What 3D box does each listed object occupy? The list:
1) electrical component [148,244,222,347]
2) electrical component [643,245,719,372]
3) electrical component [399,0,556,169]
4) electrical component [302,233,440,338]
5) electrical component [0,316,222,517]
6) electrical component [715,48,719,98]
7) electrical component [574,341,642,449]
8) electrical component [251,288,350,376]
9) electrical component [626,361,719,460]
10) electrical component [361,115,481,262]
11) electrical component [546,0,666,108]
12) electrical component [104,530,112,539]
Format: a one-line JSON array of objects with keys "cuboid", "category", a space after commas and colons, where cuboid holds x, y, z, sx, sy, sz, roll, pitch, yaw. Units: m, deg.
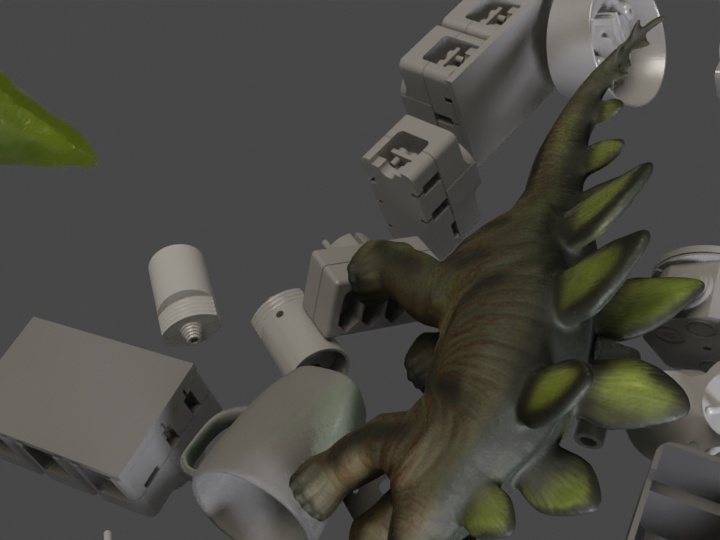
[{"cuboid": [-0.128, 0.024, 0.790, 0.043, 0.043, 0.081, -23, 46, 1], "category": "electrical component"}, {"cuboid": [0.208, 0.025, 0.631, 0.080, 0.080, 0.051, 7, 59, 27], "category": "electrical component"}, {"cuboid": [0.105, -0.166, 0.833, 0.062, 0.089, 0.150, 28, 65, 38], "category": "electrical component"}, {"cuboid": [0.000, 0.000, 0.734, 0.083, 0.047, 0.075, -9, 39, -28], "category": "electrical component"}, {"cuboid": [-0.181, 0.099, 0.732, 0.150, 0.061, 0.089, 12, 56, 30], "category": "electrical component"}, {"cuboid": [0.295, -0.154, 0.770, 0.057, 0.058, 0.078, 10, 54, 32], "category": "electrical component"}, {"cuboid": [0.143, 0.075, 0.637, 0.043, 0.043, 0.062, 7, 55, 27], "category": "electrical component"}, {"cuboid": [-0.044, 0.045, 0.737, 0.043, 0.043, 0.081, -31, 46, -7], "category": "electrical component"}, {"cuboid": [0.204, 0.070, 0.566, 0.138, 0.074, 0.052, -17, 77, 34], "category": "electrical component"}, {"cuboid": [0.047, -0.060, 0.762, 0.050, 0.089, 0.055, 28, 65, 38], "category": "electrical component"}, {"cuboid": [0.184, -0.172, 0.805, 0.064, 0.099, 0.099, 9, 54, 36], "category": "electrical component"}, {"cuboid": [-0.140, 0.187, 0.622, 0.047, 0.083, 0.075, -20, 46, 4], "category": "electrical component"}]
